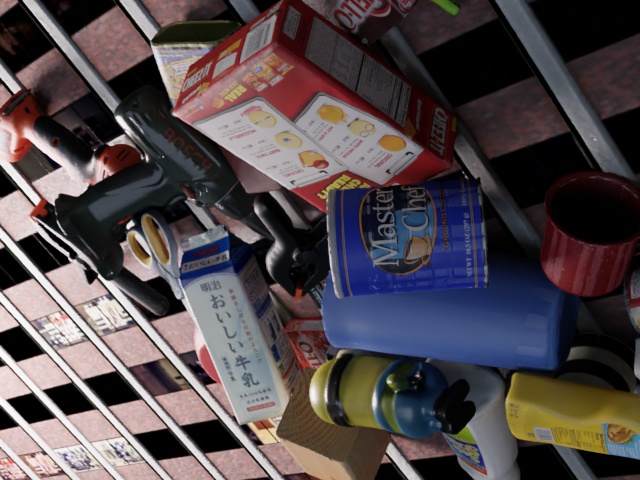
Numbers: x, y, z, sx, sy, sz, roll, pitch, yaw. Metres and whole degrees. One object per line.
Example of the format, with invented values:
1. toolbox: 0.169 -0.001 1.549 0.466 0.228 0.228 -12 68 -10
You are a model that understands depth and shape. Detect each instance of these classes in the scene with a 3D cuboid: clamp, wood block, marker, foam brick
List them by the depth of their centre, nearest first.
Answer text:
1. foam brick: -0.063 -0.095 1.121 0.051 0.053 0.078 -9 122 39
2. clamp: -0.008 0.001 1.164 0.120 0.039 0.171 -4 144 -2
3. marker: -0.017 0.041 1.244 0.020 0.020 0.121 -10 122 40
4. wood block: 0.020 0.237 1.295 0.091 0.090 0.206 19 161 17
5. clamp: -0.284 0.022 1.335 0.165 0.036 0.210 20 158 32

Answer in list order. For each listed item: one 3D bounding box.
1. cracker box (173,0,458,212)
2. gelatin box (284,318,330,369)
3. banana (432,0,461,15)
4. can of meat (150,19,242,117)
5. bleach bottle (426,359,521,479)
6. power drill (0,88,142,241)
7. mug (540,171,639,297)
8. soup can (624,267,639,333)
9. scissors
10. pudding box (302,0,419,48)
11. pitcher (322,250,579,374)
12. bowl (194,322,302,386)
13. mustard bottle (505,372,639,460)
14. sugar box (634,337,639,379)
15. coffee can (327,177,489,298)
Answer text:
1. cracker box: -0.003 -0.118 1.000 0.213 0.072 0.164 31 145 -28
2. gelatin box: 0.005 0.137 1.312 0.073 0.030 0.089 -4 125 38
3. banana: 0.087 -0.276 0.863 0.069 0.037 0.198 5 135 6
4. can of meat: -0.115 -0.173 1.079 0.102 0.057 0.084 5 129 30
5. bleach bottle: 0.187 0.227 1.223 0.103 0.068 0.250 27 157 40
6. power drill: -0.304 -0.086 1.293 0.187 0.057 0.185 31 143 2
7. mug: 0.258 -0.004 0.973 0.117 0.093 0.081 -8 139 -5
8. soup can: 0.339 0.047 0.972 0.102 0.068 0.068 -18 117 43
9. scissors: -0.190 0.056 1.343 0.096 0.016 0.202 -1 112 46
10. pudding box: 0.030 -0.218 0.924 0.090 0.039 0.114 44 163 -9
11. pitcher: 0.136 0.068 1.096 0.243 0.149 0.145 9 108 24
12. bowl: -0.105 0.146 1.378 0.162 0.055 0.162 19 136 18
13. mustard bottle: 0.279 0.174 1.015 0.192 0.058 0.096 7 149 25
14. sugar box: 0.380 0.140 1.003 0.094 0.048 0.176 -16 143 43
15. coffee can: 0.082 -0.002 0.991 0.140 0.103 0.103 -4 130 6
